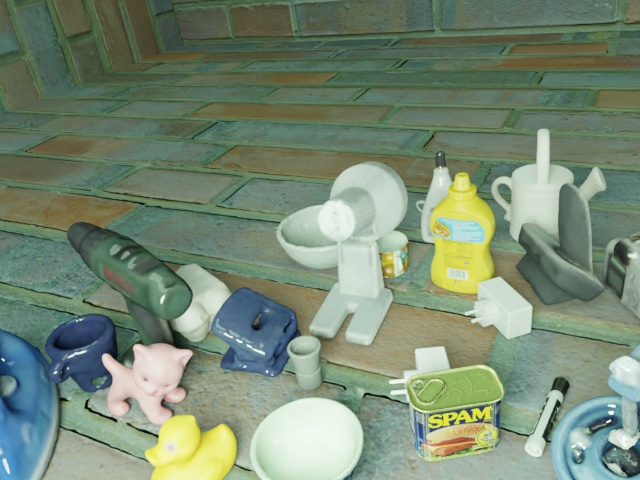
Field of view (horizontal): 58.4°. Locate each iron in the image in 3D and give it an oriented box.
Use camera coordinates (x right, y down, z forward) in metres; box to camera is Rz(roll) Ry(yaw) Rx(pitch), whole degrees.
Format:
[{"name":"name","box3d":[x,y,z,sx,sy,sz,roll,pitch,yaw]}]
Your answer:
[{"name":"iron","box3d":[-0.406,0.196,0.720,0.119,0.142,0.257,-21,32,-21]}]

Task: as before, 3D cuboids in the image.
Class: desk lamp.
[{"name":"desk lamp","box3d":[0.056,0.009,0.857,0.117,0.214,0.203,4,32,21]}]

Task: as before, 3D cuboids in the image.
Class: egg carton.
[{"name":"egg carton","box3d":[-0.207,0.098,0.915,0.107,0.069,0.149,-29,35,-31]}]

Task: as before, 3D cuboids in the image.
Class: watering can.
[{"name":"watering can","box3d":[0.386,-0.095,0.975,0.172,0.194,0.101,-7,30,3]}]

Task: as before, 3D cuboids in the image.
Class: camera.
[{"name":"camera","box3d":[0.493,0.041,0.805,0.137,0.101,0.143,-9,30,-1]}]

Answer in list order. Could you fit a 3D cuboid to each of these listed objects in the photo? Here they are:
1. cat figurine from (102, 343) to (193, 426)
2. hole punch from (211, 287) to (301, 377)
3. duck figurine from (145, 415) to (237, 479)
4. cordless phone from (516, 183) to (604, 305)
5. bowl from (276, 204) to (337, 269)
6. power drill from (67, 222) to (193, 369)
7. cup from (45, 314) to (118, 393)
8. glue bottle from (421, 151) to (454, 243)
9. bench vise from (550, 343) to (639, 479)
[{"name":"cat figurine","box3d":[-0.224,0.172,0.740,0.127,0.118,0.067,3,31,19]},{"name":"hole punch","box3d":[-0.088,0.126,0.813,0.101,0.091,0.109,3,32,20]},{"name":"duck figurine","box3d":[-0.147,0.233,0.646,0.105,0.086,0.077,-25,34,-27]},{"name":"cordless phone","box3d":[0.355,-0.012,0.847,0.094,0.185,0.147,-12,30,-7]},{"name":"bowl","box3d":[0.009,0.004,1.019,0.167,0.075,0.167,-6,30,4]},{"name":"power drill","box3d":[-0.258,0.088,0.803,0.228,0.209,0.076,16,37,36]},{"name":"cup","box3d":[-0.323,0.172,0.789,0.091,0.095,0.118,-2,30,12]},{"name":"glue bottle","box3d":[0.214,-0.074,1.002,0.078,0.173,0.037,7,33,24]},{"name":"bench vise","box3d":[0.290,0.161,0.526,0.121,0.220,0.208,16,37,36]}]
